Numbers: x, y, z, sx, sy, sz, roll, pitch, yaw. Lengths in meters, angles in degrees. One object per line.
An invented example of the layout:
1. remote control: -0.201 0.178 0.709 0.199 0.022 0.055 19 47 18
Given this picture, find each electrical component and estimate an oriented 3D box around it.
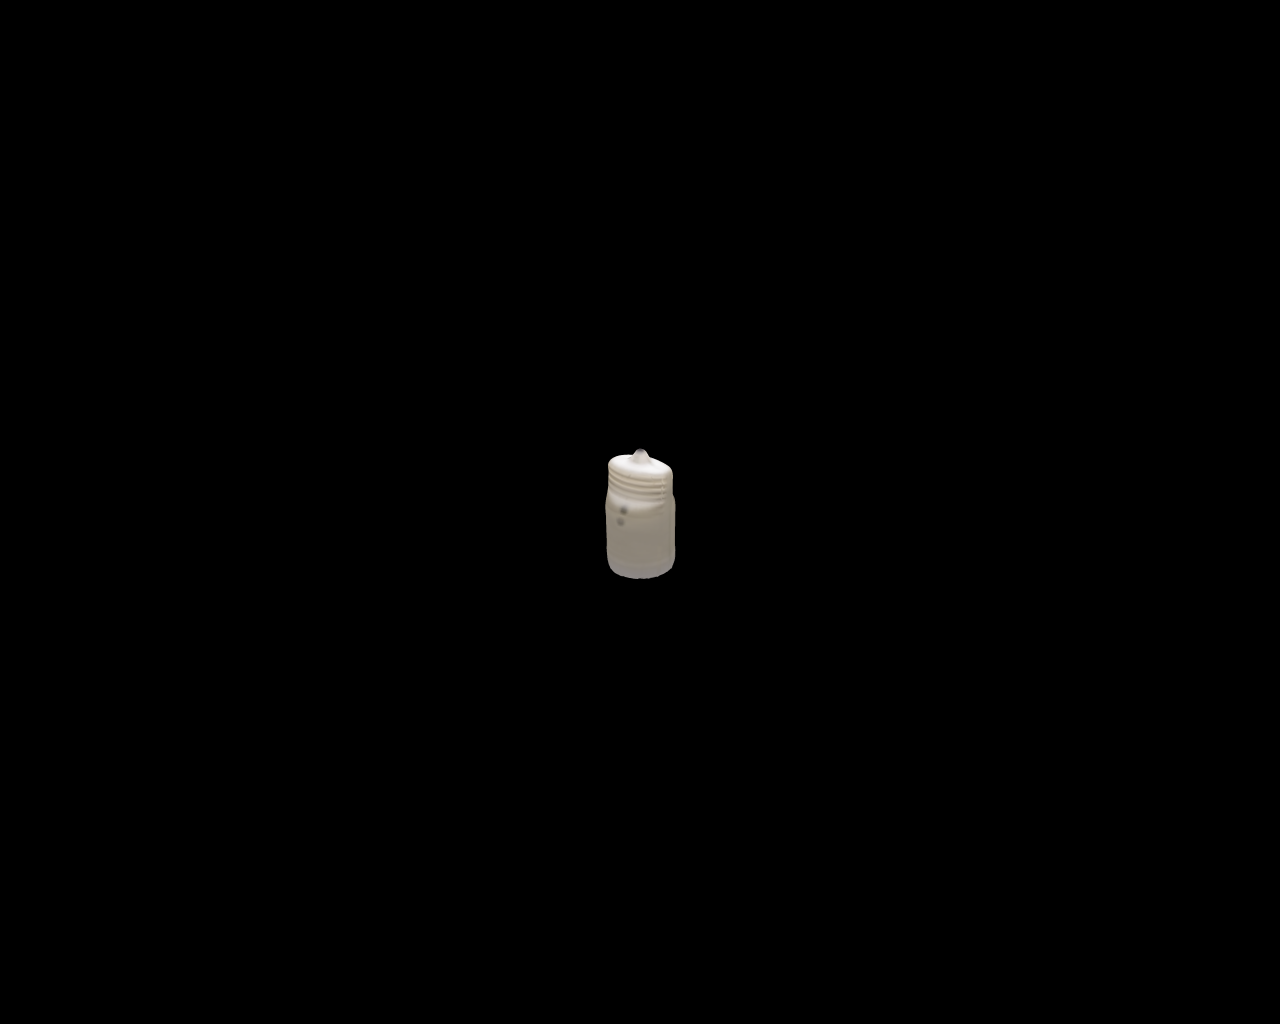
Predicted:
1. electrical component: 0.001 -0.003 0.650 0.043 0.080 0.043 0 27 0
